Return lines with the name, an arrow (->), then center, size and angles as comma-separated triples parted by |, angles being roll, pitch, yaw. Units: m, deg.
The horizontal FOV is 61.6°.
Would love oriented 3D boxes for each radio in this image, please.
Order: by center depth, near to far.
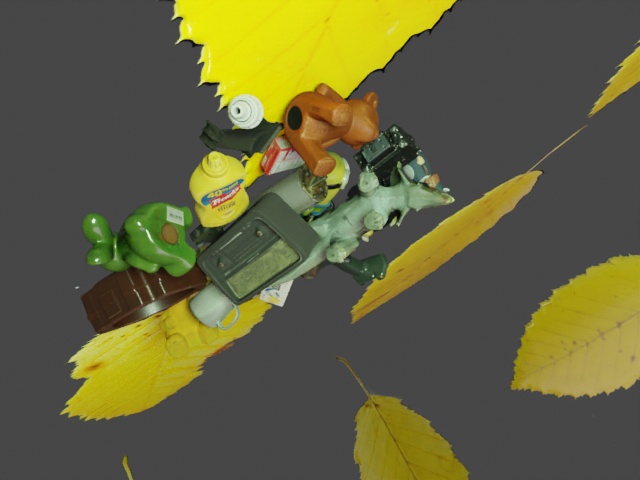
radio -> -0.123, 0.020, 1.011 | 0.229, 0.131, 0.073 | -35, -167, 37

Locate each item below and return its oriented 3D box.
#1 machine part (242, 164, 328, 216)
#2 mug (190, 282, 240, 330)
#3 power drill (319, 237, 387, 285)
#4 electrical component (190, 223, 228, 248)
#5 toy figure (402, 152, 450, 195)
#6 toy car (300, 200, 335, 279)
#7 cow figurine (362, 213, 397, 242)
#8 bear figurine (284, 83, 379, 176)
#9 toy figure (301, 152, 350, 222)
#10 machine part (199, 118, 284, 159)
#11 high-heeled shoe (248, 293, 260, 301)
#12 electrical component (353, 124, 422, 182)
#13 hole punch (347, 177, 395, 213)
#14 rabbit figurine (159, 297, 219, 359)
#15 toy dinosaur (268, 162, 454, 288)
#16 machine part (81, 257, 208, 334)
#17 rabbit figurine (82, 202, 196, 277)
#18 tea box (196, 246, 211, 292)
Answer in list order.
machine part -> -0.069, -0.074, 1.020 | 0.243, 0.079, 0.079 | -28, 167, 38
mug -> -0.213, 0.133, 1.166 | 0.107, 0.110, 0.080 | -48, 152, 11
power drill -> 0.074, 0.046, 1.338 | 0.207, 0.086, 0.232 | 17, 151, -40
electrical component -> -0.229, -0.013, 1.082 | 0.094, 0.021, 0.063 | -37, 161, 28
toy figure -> 0.238, -0.142, 1.226 | 0.058, 0.154, 0.064 | -36, 163, 12
toy car -> -0.003, -0.004, 1.223 | 0.053, 0.202, 0.089 | 17, 151, 0
cow figurine -> 0.131, -0.049, 1.340 | 0.167, 0.098, 0.068 | -47, 172, -40
bear figurine -> 0.041, -0.179, 0.867 | 0.196, 0.132, 0.120 | -3, 125, -42
toy figure -> -0.008, -0.103, 1.081 | 0.089, 0.082, 0.180 | -14, 160, -41
machine part -> -0.120, -0.157, 0.824 | 0.084, 0.039, 0.139 | -35, 164, 36
high-heeled shoe -> -0.247, 0.149, 1.372 | 0.145, 0.086, 0.249 | -34, -177, -33
electrical component -> 0.139, -0.181, 1.130 | 0.115, 0.058, 0.134 | -39, 161, 23
hole punch -> 0.130, -0.116, 1.263 | 0.142, 0.092, 0.116 | -27, -153, -16
rabbit figurine -> -0.321, 0.158, 1.238 | 0.122, 0.173, 0.162 | -24, -153, -12
toy dinosaur -> 0.065, -0.033, 1.109 | 0.405, 0.131, 0.192 | -31, 172, 19
machine part -> -0.343, 0.098, 1.056 | 0.201, 0.087, 0.201 | -30, 172, 24
rabbit figurine -> -0.313, 0.014, 0.885 | 0.170, 0.121, 0.159 | -21, 165, 28
tea box -> -0.215, 0.058, 1.228 | 0.169, 0.068, 0.098 | -11, 154, -47
